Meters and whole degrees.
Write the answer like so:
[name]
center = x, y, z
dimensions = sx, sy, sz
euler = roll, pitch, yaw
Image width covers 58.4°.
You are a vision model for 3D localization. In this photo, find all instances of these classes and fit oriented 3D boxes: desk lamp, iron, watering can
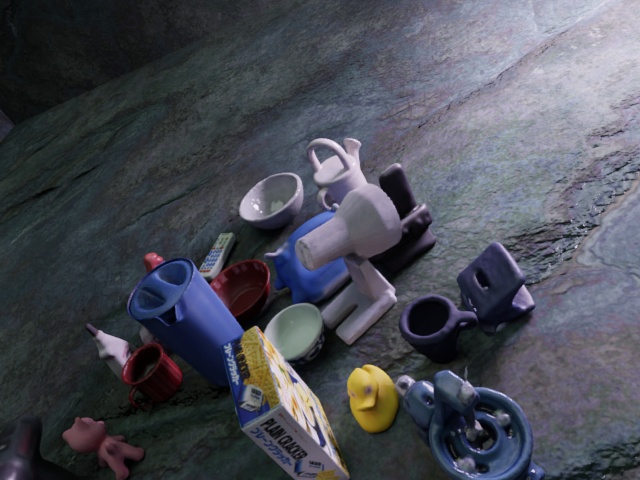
[desk lamp]
center = 0.058, 0.036, 0.993
dimensions = 0.203, 0.214, 0.117
euler = -43, 38, -14
[iron]
center = 0.010, 0.004, 1.124
dimensions = 0.258, 0.142, 0.118
euler = -41, 38, -12
[watering can]
center = 0.038, -0.145, 1.230
dimensions = 0.100, 0.195, 0.173
euler = -14, 41, 23

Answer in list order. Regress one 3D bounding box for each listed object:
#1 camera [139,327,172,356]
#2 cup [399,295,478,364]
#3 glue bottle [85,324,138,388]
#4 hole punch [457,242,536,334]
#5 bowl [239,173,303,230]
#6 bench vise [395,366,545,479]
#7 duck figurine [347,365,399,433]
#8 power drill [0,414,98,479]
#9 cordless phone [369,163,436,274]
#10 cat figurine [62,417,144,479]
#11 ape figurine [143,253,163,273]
[camera]
center = -0.328, 0.154, 1.229
dimensions = 0.143, 0.101, 0.136
euler = -38, 37, -8
[cup]
center = 0.190, 0.144, 0.876
dimensions = 0.117, 0.095, 0.092
euler = -11, 42, 26
[glue bottle]
center = -0.411, 0.223, 1.148
dimensions = 0.037, 0.174, 0.078
euler = -24, 37, 10
[hole punch]
center = 0.270, 0.074, 0.902
dimensions = 0.101, 0.091, 0.108
euler = -27, 37, 7
[bowl]
center = -0.103, -0.079, 1.356
dimensions = 0.167, 0.075, 0.167
euler = -19, 39, 16
[bench vise]
center = 0.157, 0.223, 0.704
dimensions = 0.206, 0.220, 0.122
euler = 5, 50, 39
[duck figurine]
center = 0.071, 0.228, 0.871
dimensions = 0.077, 0.086, 0.104
euler = -19, 39, 17
[power drill]
center = -0.462, 0.405, 0.947
dimensions = 0.075, 0.209, 0.229
euler = -34, 37, -3
[cordless phone]
center = 0.126, -0.044, 1.060
dimensions = 0.148, 0.186, 0.093
euler = -40, 37, -10
[cat figurine]
center = -0.397, 0.362, 1.026
dimensions = 0.127, 0.118, 0.067
euler = 6, 51, 40
[ape figurine]
center = -0.387, 0.068, 1.376
dimensions = 0.076, 0.092, 0.077
euler = -43, 38, -14
